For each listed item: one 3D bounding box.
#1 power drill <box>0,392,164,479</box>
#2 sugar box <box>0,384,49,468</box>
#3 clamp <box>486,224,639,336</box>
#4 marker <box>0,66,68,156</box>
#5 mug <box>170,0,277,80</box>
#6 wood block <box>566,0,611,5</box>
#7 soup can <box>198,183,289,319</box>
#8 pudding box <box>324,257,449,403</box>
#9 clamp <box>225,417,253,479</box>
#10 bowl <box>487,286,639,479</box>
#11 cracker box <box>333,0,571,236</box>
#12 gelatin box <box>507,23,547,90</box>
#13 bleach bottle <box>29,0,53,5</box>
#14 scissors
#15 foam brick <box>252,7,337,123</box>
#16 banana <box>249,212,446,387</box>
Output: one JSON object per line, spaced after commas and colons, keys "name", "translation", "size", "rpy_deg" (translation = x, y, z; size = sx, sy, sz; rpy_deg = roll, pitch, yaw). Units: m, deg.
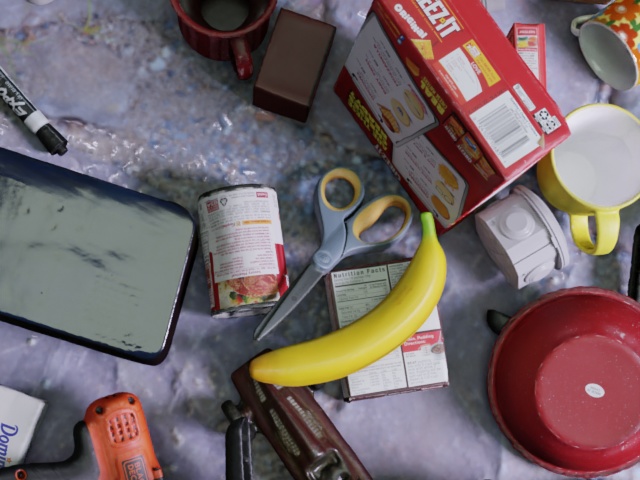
{"name": "power drill", "translation": [-0.203, 0.228, 0.820], "size": [0.187, 0.057, 0.184], "rpy_deg": [-15, 90, -26]}
{"name": "sugar box", "translation": [-0.318, 0.142, 0.856], "size": [0.176, 0.048, 0.093], "rpy_deg": [22, 80, -5]}
{"name": "clamp", "translation": [0.266, 0.101, 0.912], "size": [0.164, 0.036, 0.210], "rpy_deg": [-36, 85, -3]}
{"name": "marker", "translation": [-0.259, -0.119, 0.916], "size": [0.020, 0.020, 0.121], "rpy_deg": [-42, 86, -10]}
{"name": "mug", "translation": [-0.078, -0.192, 0.911], "size": [0.093, 0.081, 0.117], "rpy_deg": [-19, 82, -8]}
{"name": "wood block", "translation": [0.169, -0.274, 0.942], "size": [0.206, 0.091, 0.090], "rpy_deg": [6, 81, -4]}
{"name": "soup can", "translation": [-0.063, 0.010, 0.887], "size": [0.068, 0.068, 0.102], "rpy_deg": [-7, 81, -6]}
{"name": "pudding box", "translation": [0.056, 0.075, 0.901], "size": [0.090, 0.039, 0.113], "rpy_deg": [-8, 79, -5]}
{"name": "clamp", "translation": [-0.059, 0.228, 0.844], "size": [0.120, 0.039, 0.171], "rpy_deg": [40, 99, 16]}
{"name": "bowl", "translation": [0.218, 0.120, 0.868], "size": [0.162, 0.055, 0.162], "rpy_deg": [0, 92, 7]}
{"name": "cracker box", "translation": [0.096, -0.105, 0.845], "size": [0.072, 0.214, 0.164], "rpy_deg": [-34, 85, -11]}
{"name": "gelatin box", "translation": [0.171, -0.137, 0.920], "size": [0.030, 0.089, 0.073], "rpy_deg": [1, 80, -2]}
{"name": "bleach bottle", "translation": [-0.246, -0.273, 0.825], "size": [0.068, 0.251, 0.102], "rpy_deg": [-44, 87, -10]}
{"name": "scissors", "translation": [-0.006, 0.001, 0.883], "size": [0.201, 0.016, 0.096], "rpy_deg": [-30, 70, -33]}
{"name": "foam brick", "translation": [-0.023, -0.150, 0.925], "size": [0.051, 0.053, 0.078], "rpy_deg": [18, 78, -2]}
{"name": "banana", "translation": [0.036, 0.065, 0.862], "size": [0.197, 0.037, 0.070], "rpy_deg": [-41, 79, -9]}
